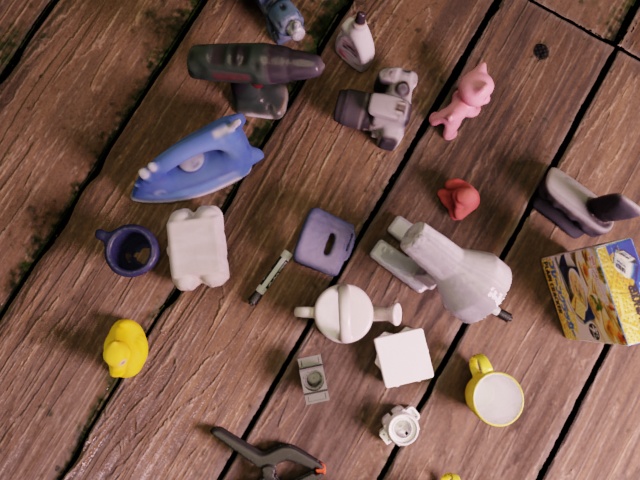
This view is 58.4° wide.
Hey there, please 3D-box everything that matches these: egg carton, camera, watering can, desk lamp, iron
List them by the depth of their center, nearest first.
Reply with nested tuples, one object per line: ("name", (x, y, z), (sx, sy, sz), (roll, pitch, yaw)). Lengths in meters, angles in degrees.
("watering can", (0.047, 0.121, 0.966), (0.173, 0.194, 0.101), (-21, 84, -3))
("desk lamp", (0.197, 0.042, 0.969), (0.203, 0.213, 0.118), (35, 84, 3))
("iron", (-0.236, -0.141, 1.017), (0.258, 0.141, 0.118), (-28, 84, -4))
("egg carton", (-0.221, 0.014, 1.035), (0.107, 0.069, 0.150), (-8, 84, -2))
("camera", (0.100, -0.254, 1.058), (0.137, 0.101, 0.143), (13, 83, 0))

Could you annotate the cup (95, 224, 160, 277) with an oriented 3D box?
("cup", (-0.336, 0.017, 1.019), (0.117, 0.095, 0.092), (26, 83, 2))

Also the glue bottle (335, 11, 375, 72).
("glue bottle", (0.066, -0.367, 1.034), (0.078, 0.173, 0.037), (37, 84, 3))

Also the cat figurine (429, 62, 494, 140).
("cat figurine", (0.269, -0.259, 1.054), (0.067, 0.117, 0.128), (42, 84, 4))

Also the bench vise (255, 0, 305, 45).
("bench vise", (-0.083, -0.467, 1.019), (0.207, 0.219, 0.121), (40, 84, 4))

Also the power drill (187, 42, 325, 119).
("power drill", (-0.107, -0.283, 1.002), (0.229, 0.208, 0.076), (6, 83, 0))

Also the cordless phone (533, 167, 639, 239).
("cordless phone", (0.471, -0.076, 1.004), (0.147, 0.185, 0.094), (34, 84, 3))

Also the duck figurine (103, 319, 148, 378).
("duck figurine", (-0.349, 0.192, 1.003), (0.077, 0.086, 0.104), (0, 83, -1))

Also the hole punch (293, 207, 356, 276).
("hole punch", (0.009, 0.004, 1.031), (0.101, 0.091, 0.109), (20, 83, 1))

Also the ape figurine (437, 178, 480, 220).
("ape figurine", (0.259, -0.076, 1.046), (0.076, 0.092, 0.078), (9, 83, 0))
